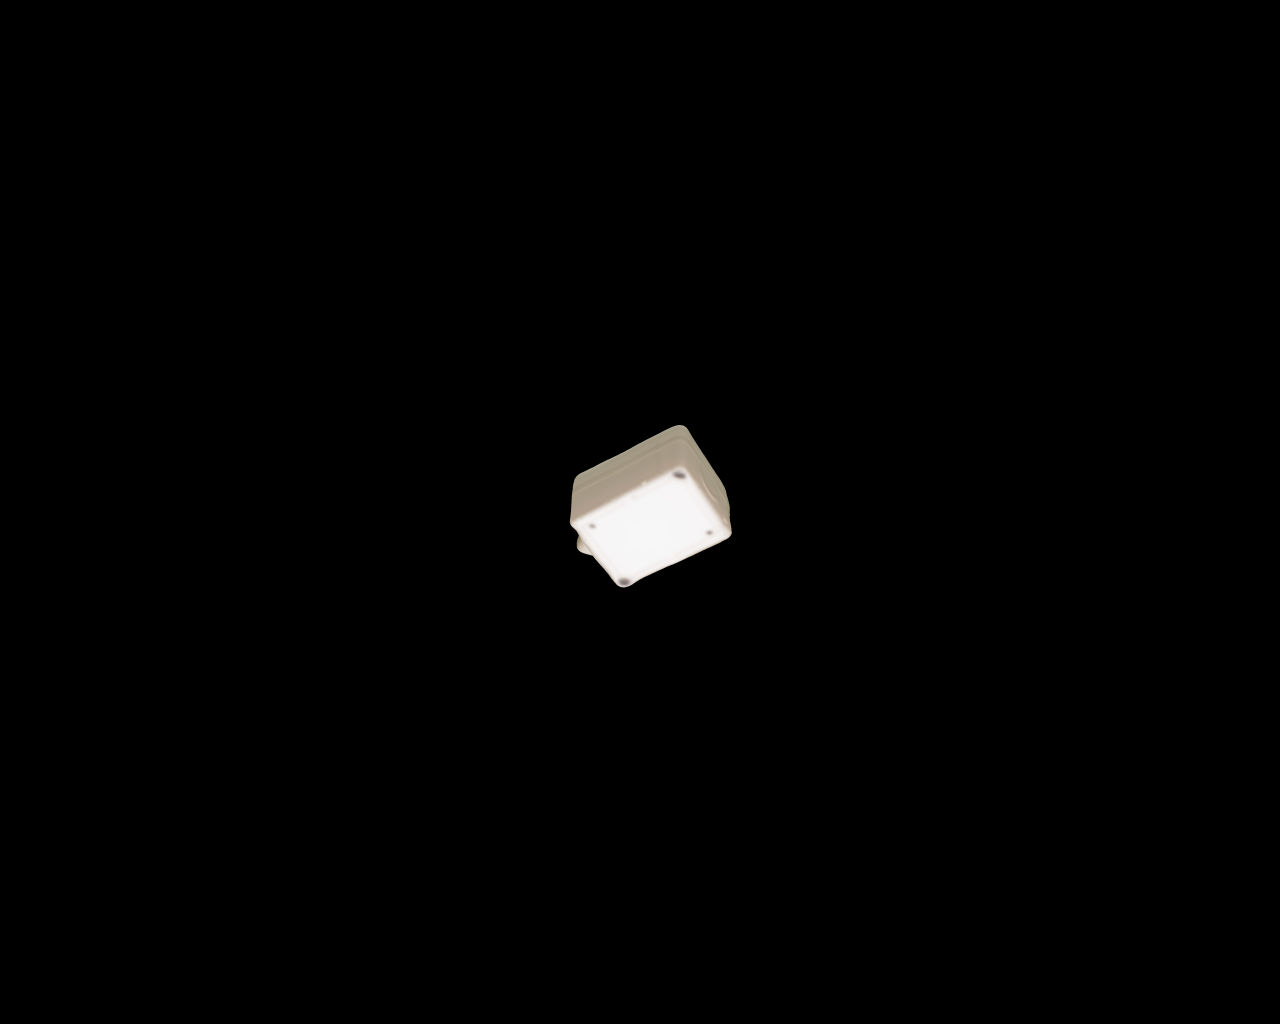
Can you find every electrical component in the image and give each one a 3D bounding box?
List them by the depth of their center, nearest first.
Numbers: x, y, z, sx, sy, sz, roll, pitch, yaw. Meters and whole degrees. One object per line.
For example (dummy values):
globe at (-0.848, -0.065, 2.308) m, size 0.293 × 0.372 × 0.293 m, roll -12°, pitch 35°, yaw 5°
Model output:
electrical component at (0.001, -0.003, 0.650) m, size 0.096 × 0.061 × 0.061 m, roll -26°, pitch 30°, yaw 17°
